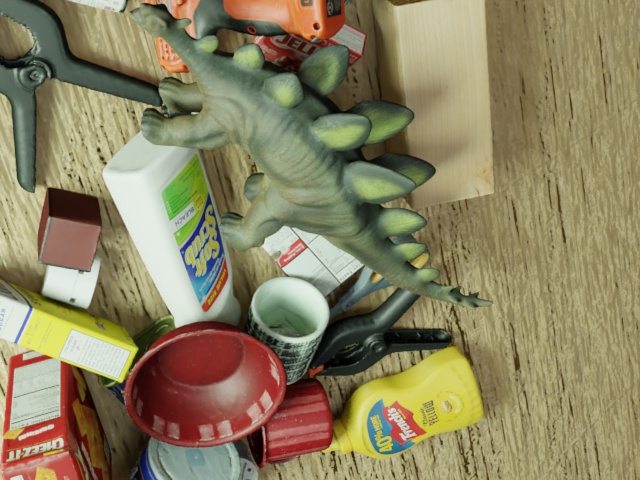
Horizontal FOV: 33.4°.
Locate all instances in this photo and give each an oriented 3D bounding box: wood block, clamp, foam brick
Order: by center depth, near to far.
[{"bbox_3d":[-0.270,-0.149,0.992,0.164,0.036,0.209,-40,124,4],"label":"clamp"},{"bbox_3d":[-0.245,-0.010,1.042,0.051,0.078,0.053,11,111,-19],"label":"foam brick"},{"bbox_3d":[0.114,-0.148,1.071,0.090,0.090,0.206,-12,115,-9],"label":"wood block"},{"bbox_3d":[0.062,0.098,1.181,0.171,0.039,0.120,-19,126,-9],"label":"clamp"}]

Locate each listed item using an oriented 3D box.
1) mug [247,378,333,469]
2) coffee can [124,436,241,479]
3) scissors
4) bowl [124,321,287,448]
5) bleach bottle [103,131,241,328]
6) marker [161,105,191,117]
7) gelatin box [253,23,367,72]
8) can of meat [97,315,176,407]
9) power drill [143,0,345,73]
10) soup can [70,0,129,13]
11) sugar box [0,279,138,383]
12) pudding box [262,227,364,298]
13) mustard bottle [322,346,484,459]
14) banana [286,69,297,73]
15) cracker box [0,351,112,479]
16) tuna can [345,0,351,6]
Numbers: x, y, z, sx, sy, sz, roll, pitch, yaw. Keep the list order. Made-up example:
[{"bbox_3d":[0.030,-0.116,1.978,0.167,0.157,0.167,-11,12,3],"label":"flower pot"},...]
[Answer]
[{"bbox_3d":[-0.036,0.208,1.186,0.081,0.093,0.117,-8,130,-17],"label":"mug"},{"bbox_3d":[-0.159,0.270,1.142,0.102,0.103,0.140,18,129,-21],"label":"coffee can"},{"bbox_3d":[0.047,0.062,1.177,0.096,0.016,0.202,2,138,-48],"label":"scissors"},{"bbox_3d":[-0.116,0.135,1.075,0.162,0.055,0.162,-6,128,-8],"label":"bowl"},{"bbox_3d":[-0.131,0.011,1.081,0.102,0.068,0.251,-52,136,-39],"label":"bleach bottle"},{"bbox_3d":[-0.097,-0.137,1.059,0.121,0.020,0.020,-10,114,-10],"label":"marker"},{"bbox_3d":[-0.011,-0.190,1.030,0.089,0.073,0.030,23,62,-22],"label":"gelatin box"},{"bbox_3d":[-0.171,0.144,1.137,0.102,0.057,0.084,-36,118,2],"label":"can of meat"},{"bbox_3d":[-0.075,-0.244,0.955,0.188,0.057,0.184,2,110,25],"label":"power drill"},{"bbox_3d":[-0.220,-0.247,0.954,0.102,0.068,0.068,10,109,-19],"label":"soup can"},{"bbox_3d":[-0.275,0.083,1.062,0.176,0.093,0.048,27,89,-23],"label":"sugar box"},{"bbox_3d":[-0.008,0.001,1.130,0.090,0.039,0.113,-40,118,2],"label":"pudding box"},{"bbox_3d":[0.088,0.199,1.227,0.191,0.058,0.096,-22,119,-4],"label":"mustard bottle"},{"bbox_3d":[-0.007,-0.111,1.073,0.069,0.037,0.197,-53,130,-9],"label":"banana"},{"bbox_3d":[-0.254,0.224,1.061,0.072,0.214,0.164,-17,115,-7],"label":"cracker box"},{"bbox_3d":[-0.006,-0.259,1.024,0.086,0.034,0.086,-5,113,-13],"label":"tuna can"}]
